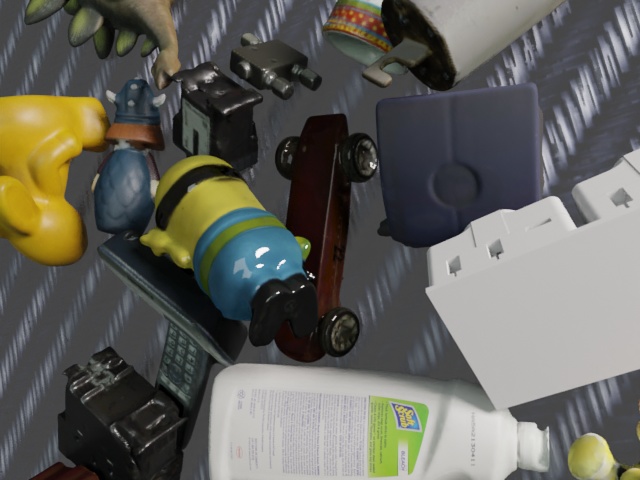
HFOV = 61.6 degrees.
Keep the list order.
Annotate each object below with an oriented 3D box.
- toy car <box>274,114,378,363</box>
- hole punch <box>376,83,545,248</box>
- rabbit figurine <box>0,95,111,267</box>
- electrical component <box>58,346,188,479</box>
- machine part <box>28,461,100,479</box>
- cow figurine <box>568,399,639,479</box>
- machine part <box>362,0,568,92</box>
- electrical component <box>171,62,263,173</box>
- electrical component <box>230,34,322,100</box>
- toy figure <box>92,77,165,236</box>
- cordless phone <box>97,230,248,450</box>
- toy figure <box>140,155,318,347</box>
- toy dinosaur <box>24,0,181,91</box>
[{"bbox_3d":[-0.001,-0.001,0.443,0.089,0.053,0.202,5,87,45],"label":"toy car"},{"bbox_3d":[0.101,-0.050,0.383,0.142,0.092,0.115,-1,89,21],"label":"hole punch"},{"bbox_3d":[-0.283,-0.053,0.539,0.122,0.162,0.173,-5,102,13],"label":"rabbit figurine"},{"bbox_3d":[-0.181,0.184,0.488,0.115,0.058,0.134,30,123,27],"label":"electrical component"},{"bbox_3d":[-0.210,0.282,0.479,0.180,0.056,0.179,17,119,33],"label":"machine part"},{"bbox_3d":[0.202,0.161,0.323,0.098,0.068,0.167,29,102,-12],"label":"cow figurine"},{"bbox_3d":[0.128,-0.179,0.359,0.243,0.079,0.079,-38,71,-1],"label":"machine part"},{"bbox_3d":[-0.096,-0.091,0.492,0.075,0.048,0.119,36,141,25],"label":"electrical component"},{"bbox_3d":[-0.046,-0.153,0.470,0.094,0.063,0.021,39,136,23],"label":"electrical component"},{"bbox_3d":[-0.188,-0.082,0.533,0.058,0.064,0.154,-5,77,62],"label":"toy figure"},{"bbox_3d":[-0.143,0.093,0.495,0.147,0.089,0.184,32,118,23],"label":"cordless phone"},{"bbox_3d":[-0.066,0.001,0.415,0.180,0.082,0.089,39,101,42],"label":"toy figure"},{"bbox_3d":[-0.242,-0.323,0.555,0.198,0.105,0.471,-34,68,22],"label":"toy dinosaur"}]
